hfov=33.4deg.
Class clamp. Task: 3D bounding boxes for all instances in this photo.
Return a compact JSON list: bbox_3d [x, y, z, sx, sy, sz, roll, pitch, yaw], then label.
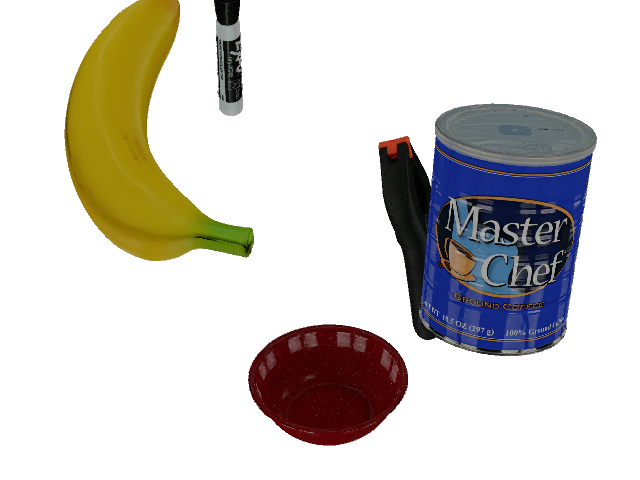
[{"bbox_3d":[0.084,-0.001,0.921,0.039,0.171,0.120,-17,19,17],"label":"clamp"}]

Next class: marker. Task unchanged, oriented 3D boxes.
[{"bbox_3d":[-0.067,-0.139,0.782,0.020,0.020,0.121,0,-36,-3],"label":"marker"}]

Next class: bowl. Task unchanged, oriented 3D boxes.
[{"bbox_3d":[0.009,0.157,1.089,0.162,0.055,0.162,-2,35,1],"label":"bowl"}]

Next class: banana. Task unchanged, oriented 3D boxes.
[{"bbox_3d":[-0.085,-0.053,0.498,0.069,0.037,0.198,-5,46,-16],"label":"banana"}]

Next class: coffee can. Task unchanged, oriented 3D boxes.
[{"bbox_3d":[0.122,-0.009,0.712,0.103,0.140,0.103,2,25,-1],"label":"coffee can"}]
